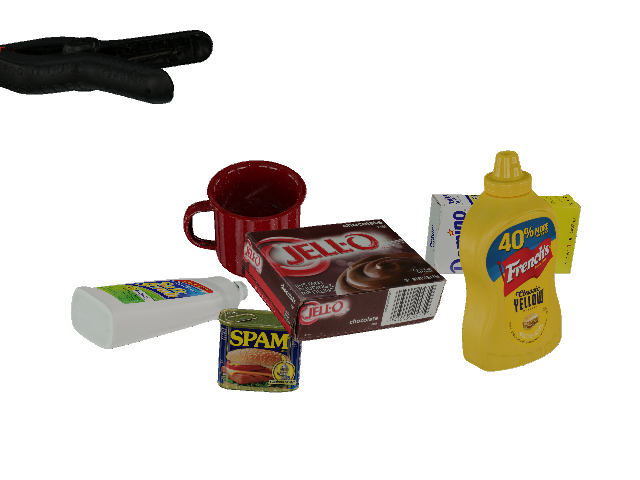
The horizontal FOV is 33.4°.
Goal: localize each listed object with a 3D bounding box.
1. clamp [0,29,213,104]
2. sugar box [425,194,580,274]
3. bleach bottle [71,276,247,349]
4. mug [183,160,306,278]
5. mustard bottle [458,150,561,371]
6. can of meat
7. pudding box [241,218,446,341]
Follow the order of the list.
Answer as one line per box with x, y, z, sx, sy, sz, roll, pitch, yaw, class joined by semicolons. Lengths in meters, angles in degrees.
-0.166;-0.134;0.799;0.172;0.039;0.120;8;22;16;clamp
0.220;-0.007;1.297;0.176;0.093;0.048;-2;23;-10;sugar box
-0.210;0.087;1.475;0.250;0.068;0.103;-10;26;-44;bleach bottle
-0.072;-0.016;1.020;0.117;0.081;0.093;-6;41;-10;mug
0.168;0.015;0.943;0.096;0.191;0.058;-16;23;-25;mustard bottle
-0.071;0.130;1.254;0.102;0.084;0.057;4;13;-1;can of meat
0.014;0.024;0.730;0.113;0.039;0.090;-4;32;-29;pudding box
